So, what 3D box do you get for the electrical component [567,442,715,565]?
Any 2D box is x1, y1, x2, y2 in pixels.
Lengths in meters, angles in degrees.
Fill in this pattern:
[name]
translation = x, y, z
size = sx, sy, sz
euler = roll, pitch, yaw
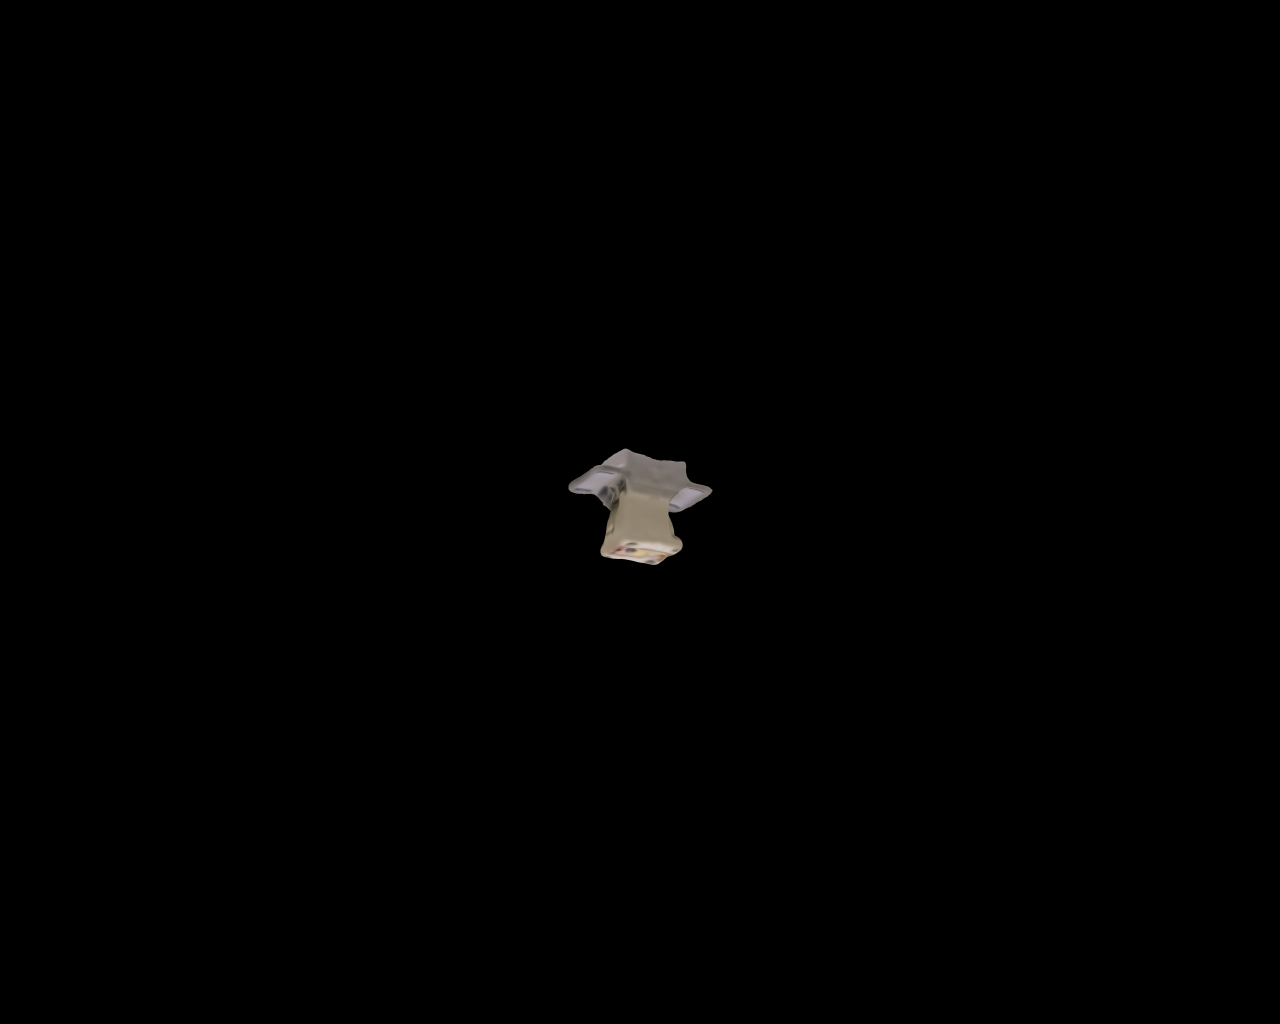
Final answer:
[electrical component]
translation = 0.001, -0.003, 0.650
size = 0.081, 0.064, 0.042
euler = 11, -23, -27
